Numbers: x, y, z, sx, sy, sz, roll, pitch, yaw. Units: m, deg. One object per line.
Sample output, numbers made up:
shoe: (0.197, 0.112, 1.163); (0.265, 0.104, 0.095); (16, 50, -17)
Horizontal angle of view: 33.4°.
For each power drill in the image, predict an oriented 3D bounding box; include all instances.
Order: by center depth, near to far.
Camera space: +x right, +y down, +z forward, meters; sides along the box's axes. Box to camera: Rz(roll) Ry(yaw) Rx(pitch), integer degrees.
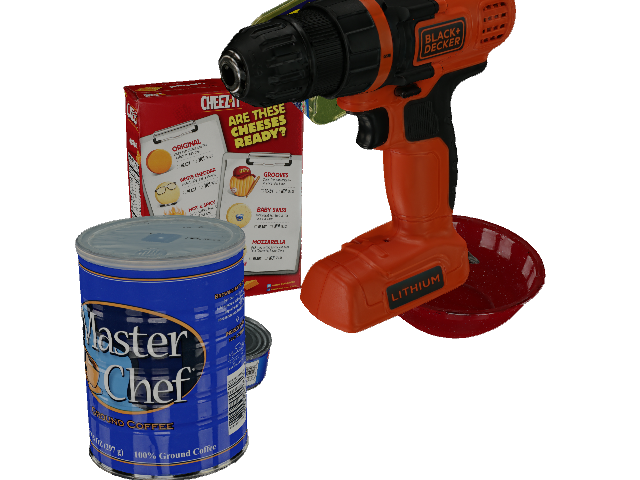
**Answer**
power drill: (0.028, -0.046, 0.582); (0.184, 0.188, 0.057); (-20, 36, -32)

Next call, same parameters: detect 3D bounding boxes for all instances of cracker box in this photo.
cracker box: (-0.103, -0.049, 1.047); (0.164, 0.214, 0.072); (-8, 22, -21)

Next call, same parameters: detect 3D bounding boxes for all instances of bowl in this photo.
bowl: (0.117, 0.039, 0.963); (0.162, 0.055, 0.162); (2, 33, -2)

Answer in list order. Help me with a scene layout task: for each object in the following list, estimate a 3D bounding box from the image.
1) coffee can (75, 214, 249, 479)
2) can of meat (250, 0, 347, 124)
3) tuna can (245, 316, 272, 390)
coffee can: (-0.097, 0.064, 0.667); (0.103, 0.140, 0.103); (0, 15, 0)
can of meat: (0.008, -0.145, 0.820); (0.102, 0.084, 0.057); (-32, -30, -19)
tuna can: (-0.084, 0.090, 0.868); (0.086, 0.034, 0.086); (8, 21, -3)
